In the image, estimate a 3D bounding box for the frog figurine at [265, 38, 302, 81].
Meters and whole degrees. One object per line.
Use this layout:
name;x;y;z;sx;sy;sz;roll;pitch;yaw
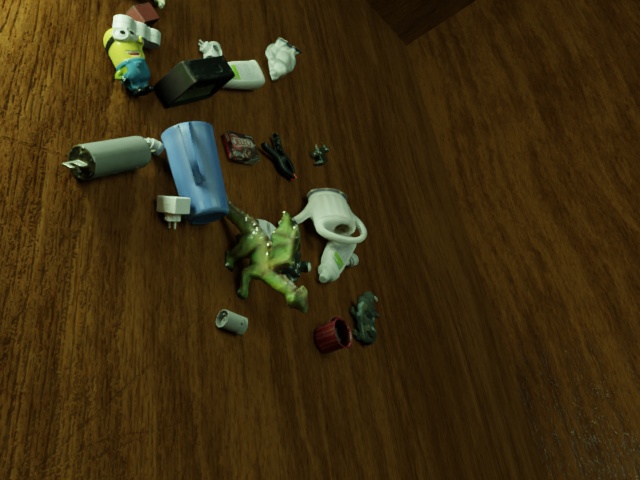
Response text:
frog figurine;-0.159;-0.687;2.004;0.136;0.123;0.160;29;79;-57

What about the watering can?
watering can;0.005;-0.087;1.731;0.346;0.102;0.230;13;41;-29

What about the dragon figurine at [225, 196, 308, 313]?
dragon figurine;-0.137;0.004;1.327;0.123;0.240;0.412;-13;80;-55
